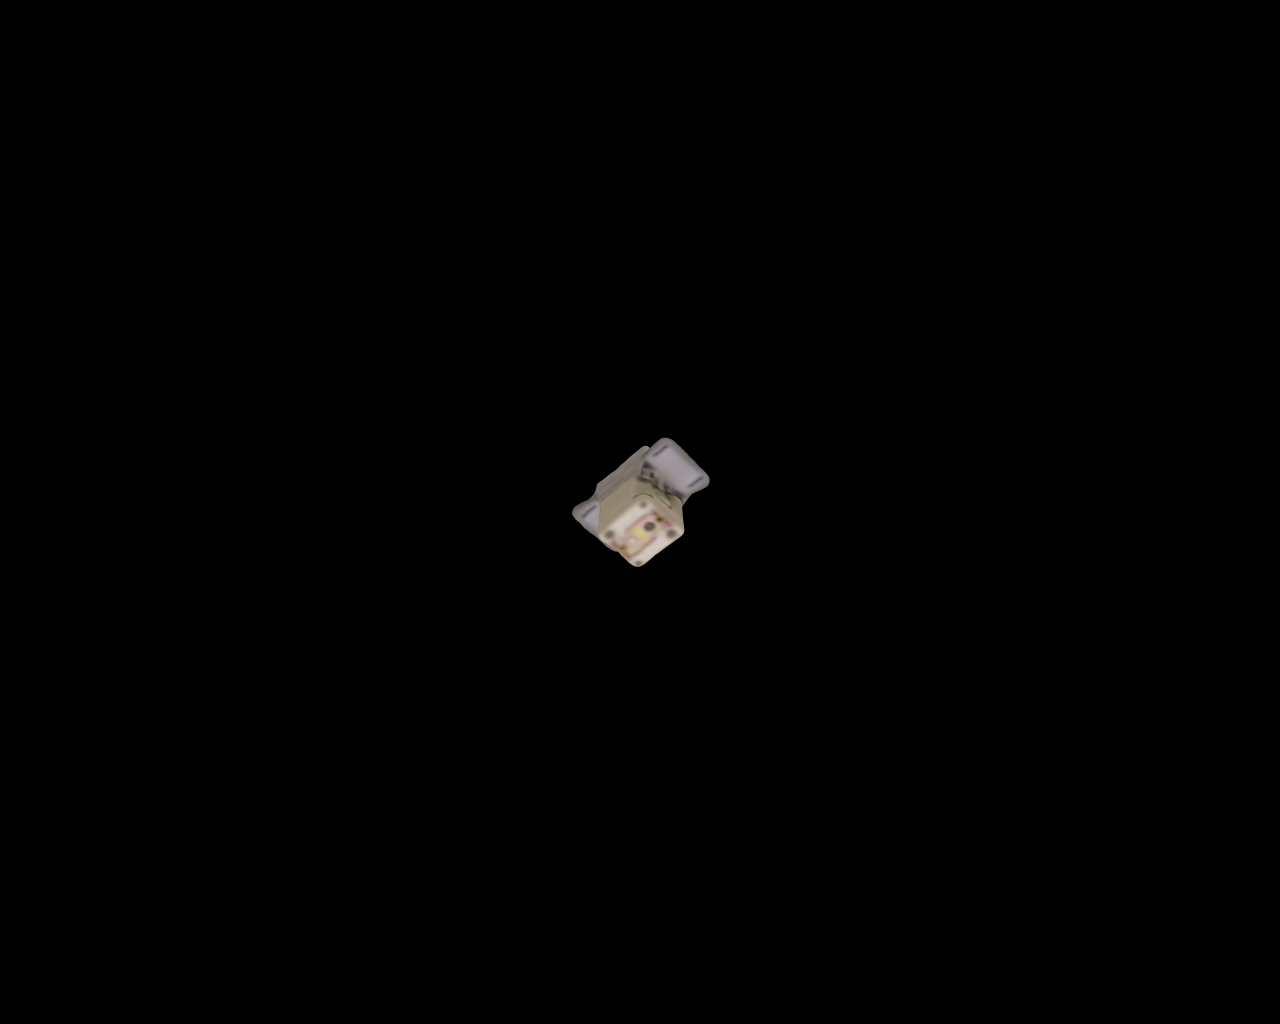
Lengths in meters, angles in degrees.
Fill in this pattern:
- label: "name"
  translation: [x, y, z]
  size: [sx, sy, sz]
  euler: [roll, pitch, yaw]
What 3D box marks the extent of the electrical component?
- label: "electrical component"
  translation: [0.001, -0.003, 0.650]
  size: [0.081, 0.042, 0.064]
  euler: [-39, 24, 22]
